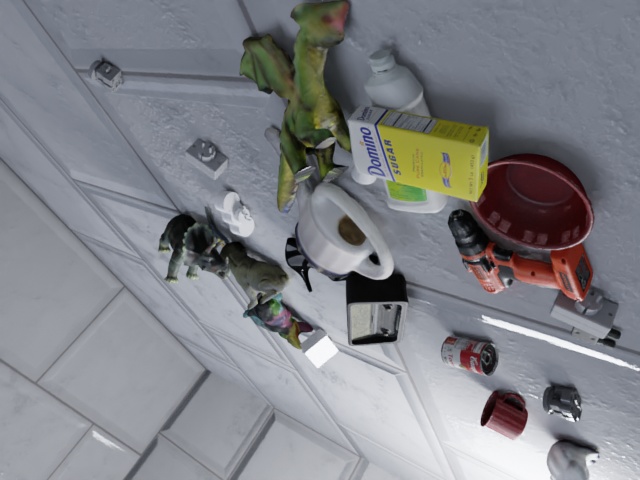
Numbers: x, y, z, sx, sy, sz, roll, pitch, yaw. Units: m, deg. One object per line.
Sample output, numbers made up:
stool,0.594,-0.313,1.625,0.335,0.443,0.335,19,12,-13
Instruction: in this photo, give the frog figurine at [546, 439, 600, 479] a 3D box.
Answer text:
frog figurine,0.580,0.558,1.199,0.123,0.162,0.134,31,152,12

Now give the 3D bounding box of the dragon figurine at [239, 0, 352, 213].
dragon figurine,-0.049,-0.205,0.805,0.244,0.123,0.404,62,148,6

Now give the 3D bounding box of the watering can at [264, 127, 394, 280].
watering can,0.003,-0.050,0.998,0.349,0.105,0.220,48,154,8
